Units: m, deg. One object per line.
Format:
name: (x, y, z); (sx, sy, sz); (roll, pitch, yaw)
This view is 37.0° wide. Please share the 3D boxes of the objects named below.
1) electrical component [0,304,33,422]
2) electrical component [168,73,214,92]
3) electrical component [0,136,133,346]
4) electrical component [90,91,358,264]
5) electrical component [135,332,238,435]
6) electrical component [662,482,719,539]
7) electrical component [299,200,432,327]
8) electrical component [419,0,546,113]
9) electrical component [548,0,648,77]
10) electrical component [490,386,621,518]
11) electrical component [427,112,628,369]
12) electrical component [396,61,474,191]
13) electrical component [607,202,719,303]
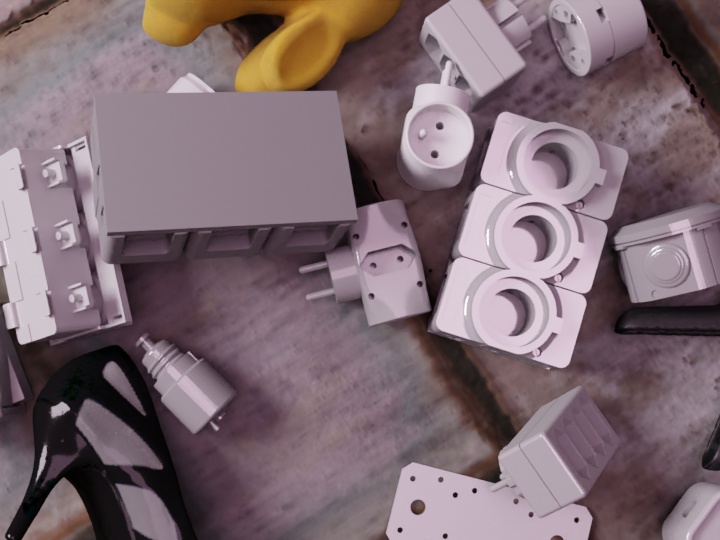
electrical component: (-0.254, 0.054, 0.690); (0.061, 0.061, 0.096); (-15, 85, -4)
electrical component: (-0.118, -0.097, 0.720); (0.045, 0.045, 0.055); (41, 84, 1)
electrical component: (-0.197, -0.016, 0.692); (0.079, 0.063, 0.121); (-17, 84, 37)
electrical component: (-0.087, -0.057, 0.668); (0.150, 0.061, 0.089); (-4, 72, -18)
electrical component: (-0.116, 0.072, 0.706); (0.078, 0.040, 0.040); (45, 84, 2)
electrical component: (0.250, 0.185, 0.703); (0.095, 0.059, 0.053); (39, 84, 1)
electrical component: (0.000, 0.000, 0.717); (0.079, 0.043, 0.077); (-14, 85, -3)
electrical component: (0.091, -0.159, 0.735); (0.077, 0.047, 0.065); (-35, 87, -6)
electrical component: (0.163, -0.167, 0.736); (0.047, 0.055, 0.055); (-24, 86, -9)
electrical component: (0.117, 0.124, 0.700); (0.076, 0.083, 0.047); (-36, 86, 32)
electrical component: (0.111, -0.018, 0.715); (0.089, 0.061, 0.150); (18, 84, -1)
electrical component: (0.052, -0.098, 0.712); (0.043, 0.077, 0.079); (11, 83, -1)
electrical component: (0.208, -0.012, 0.711); (0.080, 0.080, 0.051); (-16, 91, -4)
